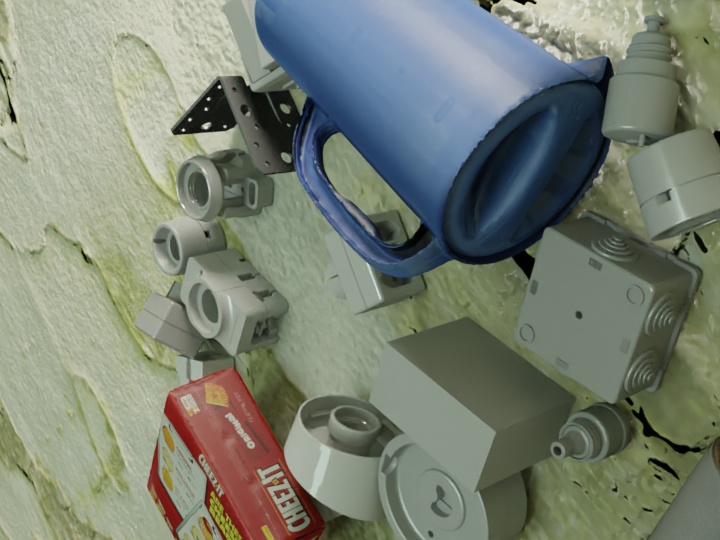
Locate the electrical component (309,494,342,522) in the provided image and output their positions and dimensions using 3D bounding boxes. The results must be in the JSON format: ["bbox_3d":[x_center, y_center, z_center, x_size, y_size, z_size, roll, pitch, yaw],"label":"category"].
[{"bbox_3d":[-0.024,0.176,0.903,0.066,0.048,0.055,-37,80,47],"label":"electrical component"}]

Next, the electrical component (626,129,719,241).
[{"bbox_3d":[0.182,-0.048,0.605,0.055,0.055,0.047,-30,74,48],"label":"electrical component"}]

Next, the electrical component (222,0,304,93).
[{"bbox_3d":[-0.059,-0.179,0.829,0.062,0.061,0.096,-19,86,49],"label":"electrical component"}]

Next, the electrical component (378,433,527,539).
[{"bbox_3d":[0.072,0.160,0.778,0.108,0.060,0.108,20,118,44],"label":"electrical component"}]

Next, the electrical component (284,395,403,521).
[{"bbox_3d":[-0.009,0.143,0.840,0.099,0.099,0.064,33,118,38],"label":"electrical component"}]

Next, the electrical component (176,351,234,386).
[{"bbox_3d":[-0.147,0.109,1.021,0.066,0.048,0.055,7,99,47],"label":"electrical component"}]

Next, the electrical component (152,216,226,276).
[{"bbox_3d":[-0.159,-0.023,0.995,0.055,0.047,0.055,16,112,45],"label":"electrical component"}]

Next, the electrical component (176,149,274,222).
[{"bbox_3d":[-0.122,-0.073,0.932,0.078,0.057,0.058,25,119,41],"label":"electrical component"}]

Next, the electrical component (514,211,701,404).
[{"bbox_3d":[0.149,0.023,0.665,0.100,0.048,0.099,35,125,37],"label":"electrical component"}]

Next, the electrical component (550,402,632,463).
[{"bbox_3d":[0.144,0.106,0.683,0.035,0.061,0.035,15,111,45],"label":"electrical component"}]

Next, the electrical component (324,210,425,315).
[{"bbox_3d":[0.000,0.000,0.825,0.077,0.047,0.065,-28,80,48],"label":"electrical component"}]

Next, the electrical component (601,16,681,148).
[{"bbox_3d":[0.164,-0.107,0.619,0.040,0.040,0.078,6,85,47],"label":"electrical component"}]

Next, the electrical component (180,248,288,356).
[{"bbox_3d":[-0.116,0.028,0.955,0.089,0.056,0.050,43,129,32],"label":"electrical component"}]

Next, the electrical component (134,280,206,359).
[{"bbox_3d":[-0.168,0.035,1.017,0.076,0.047,0.066,-62,28,-6],"label":"electrical component"}]
